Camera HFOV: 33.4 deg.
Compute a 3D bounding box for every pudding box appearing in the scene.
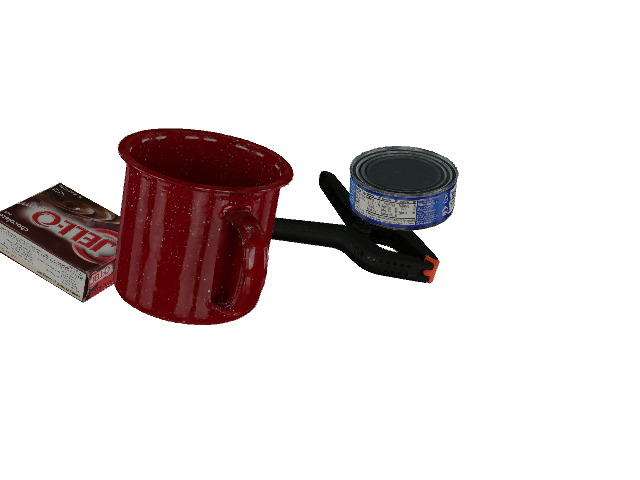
[{"bbox_3d":[-0.222,0.000,0.948,0.114,0.039,0.089,26,32,19],"label":"pudding box"}]

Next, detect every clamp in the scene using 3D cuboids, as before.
[{"bbox_3d":[0.038,-0.005,1.259,0.210,0.036,0.164,32,39,23],"label":"clamp"}]

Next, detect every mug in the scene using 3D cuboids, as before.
[{"bbox_3d":[-0.060,-0.002,0.566,0.093,0.081,0.117,-4,27,-34],"label":"mug"}]

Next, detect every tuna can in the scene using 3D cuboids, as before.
[{"bbox_3d":[0.066,-0.042,0.849,0.086,0.034,0.086,1,30,-1],"label":"tuna can"}]
